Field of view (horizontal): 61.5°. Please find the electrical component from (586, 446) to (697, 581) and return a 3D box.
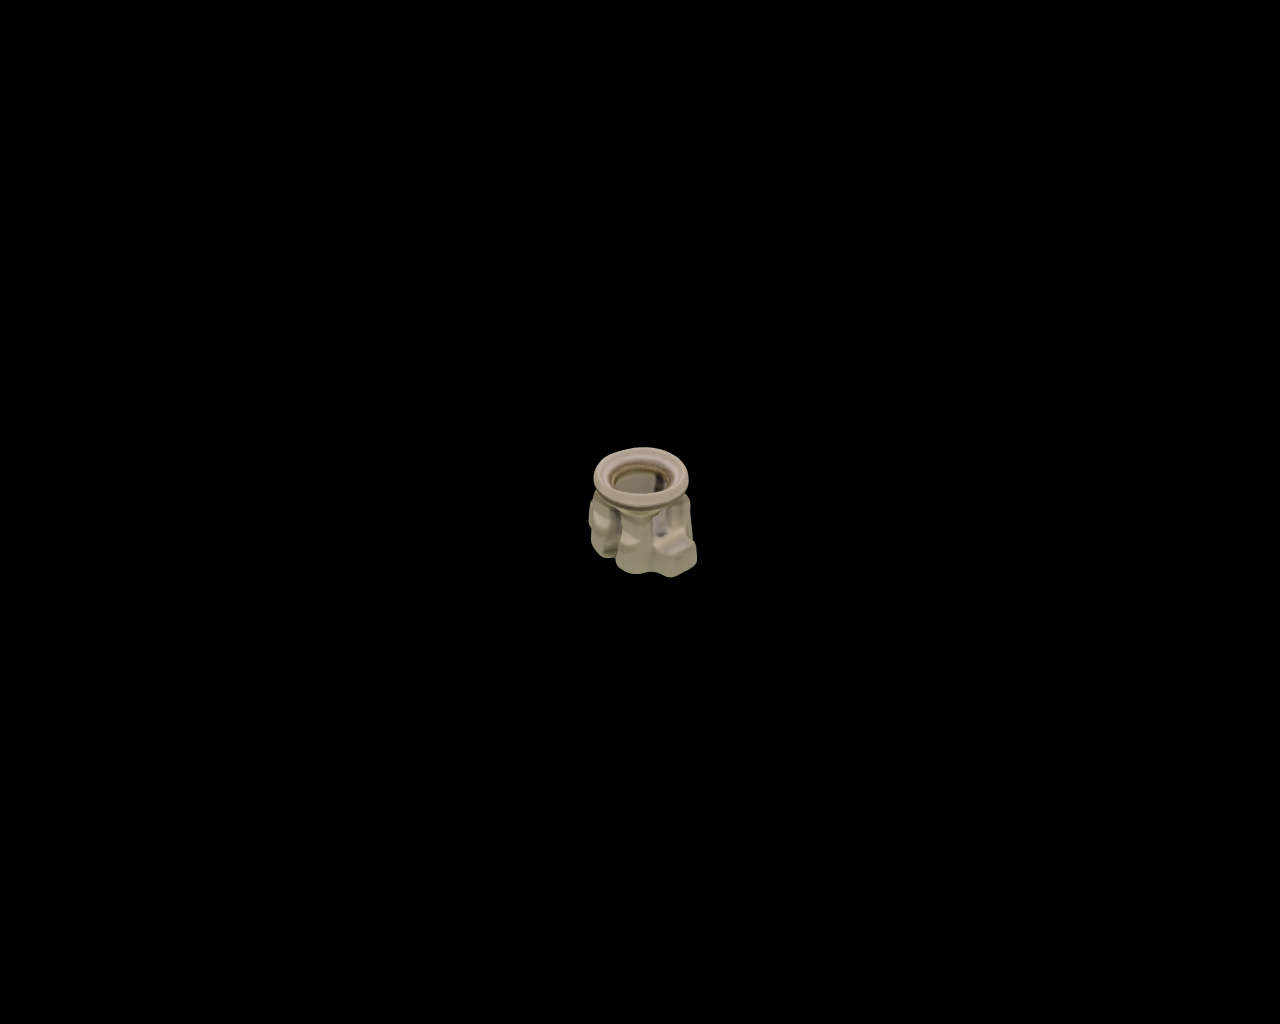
[{"bbox_3d":[0.001,-0.003,0.650,0.058,0.056,0.078,-27,44,-33],"label":"electrical component"}]
